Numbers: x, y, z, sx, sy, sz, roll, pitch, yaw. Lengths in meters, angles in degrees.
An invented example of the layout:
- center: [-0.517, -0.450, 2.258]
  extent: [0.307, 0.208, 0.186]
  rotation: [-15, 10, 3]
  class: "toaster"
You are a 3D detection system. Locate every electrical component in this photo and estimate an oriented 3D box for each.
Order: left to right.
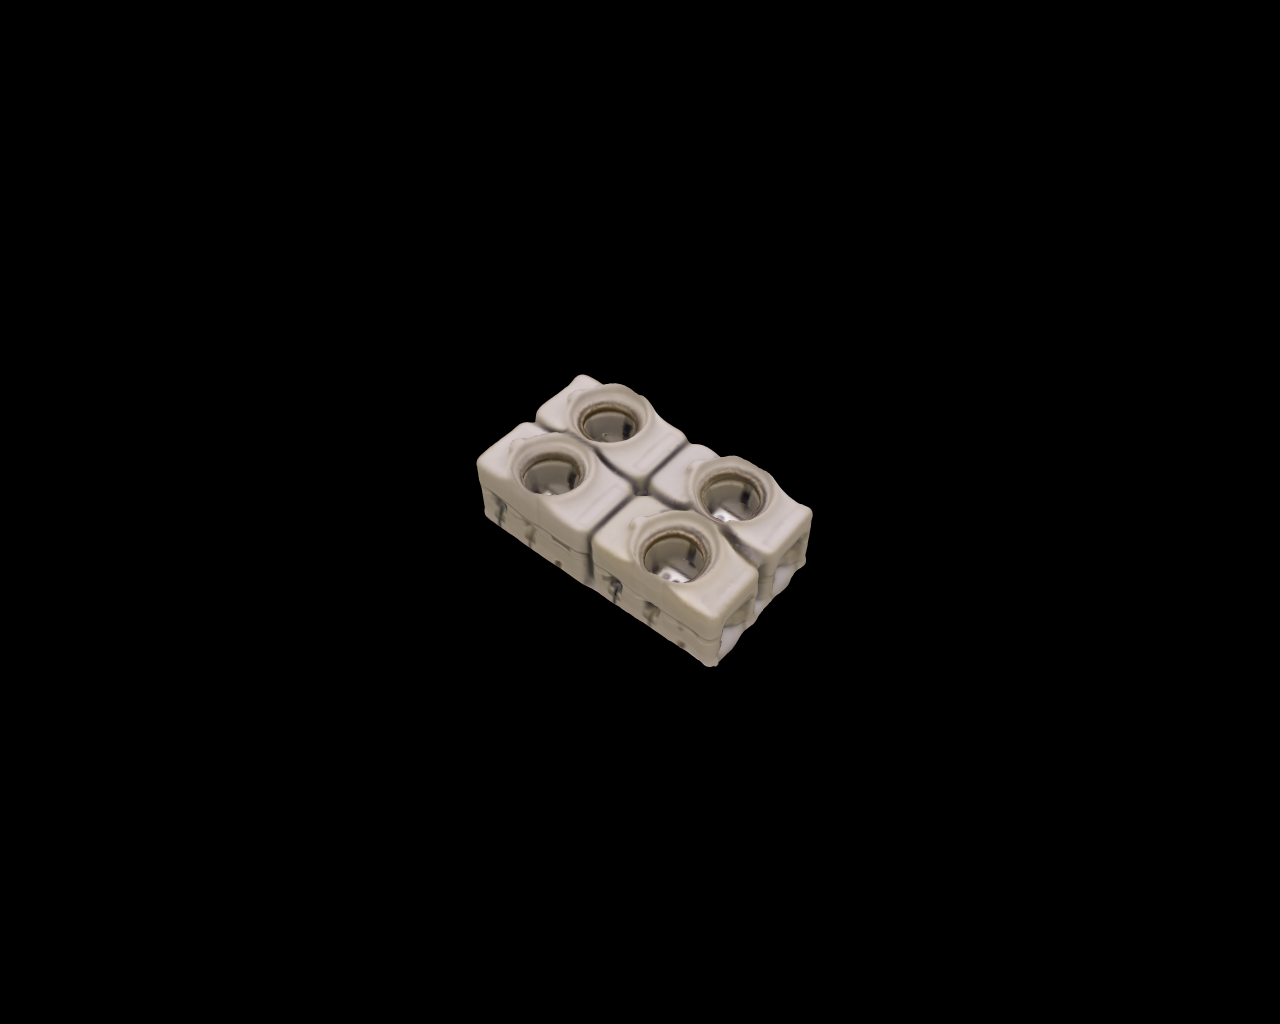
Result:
- center: [0.001, -0.003, 0.650]
  extent: [0.186, 0.060, 0.105]
  rotation: [33, 58, 24]
  class: "electrical component"
